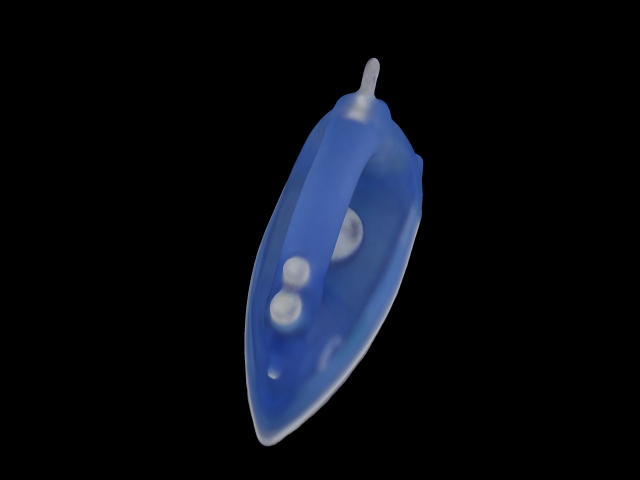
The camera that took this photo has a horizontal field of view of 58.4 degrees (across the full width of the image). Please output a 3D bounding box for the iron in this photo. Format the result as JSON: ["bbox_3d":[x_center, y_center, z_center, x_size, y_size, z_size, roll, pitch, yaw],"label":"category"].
[{"bbox_3d":[0.004,0.001,0.400,0.118,0.141,0.258,15,58,10],"label":"iron"}]
